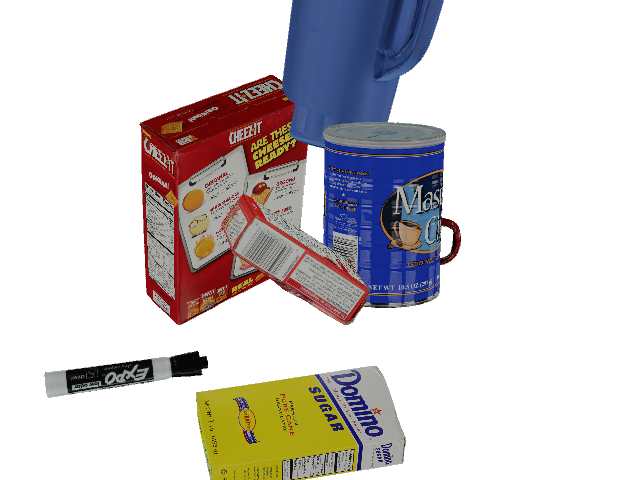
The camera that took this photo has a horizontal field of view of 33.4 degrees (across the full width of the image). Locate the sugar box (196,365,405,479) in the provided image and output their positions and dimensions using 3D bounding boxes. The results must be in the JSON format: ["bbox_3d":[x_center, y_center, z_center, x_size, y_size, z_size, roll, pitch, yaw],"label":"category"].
[{"bbox_3d":[-0.019,0.170,0.971,0.176,0.048,0.093,-10,43,-9],"label":"sugar box"}]

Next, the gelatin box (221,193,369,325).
[{"bbox_3d":[-0.017,0.011,0.672,0.089,0.030,0.073,34,6,-16],"label":"gelatin box"}]

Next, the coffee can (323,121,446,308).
[{"bbox_3d":[0.053,-0.025,0.908,0.103,0.140,0.103,0,14,0],"label":"coffee can"}]

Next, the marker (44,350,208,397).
[{"bbox_3d":[-0.145,0.100,0.803,0.121,0.020,0.020,-7,1,-11],"label":"marker"}]

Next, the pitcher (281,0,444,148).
[{"bbox_3d":[0.037,-0.211,1.026,0.145,0.243,0.149,11,19,0],"label":"pitcher"}]

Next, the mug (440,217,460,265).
[{"bbox_3d":[0.094,-0.003,1.162,0.117,0.081,0.093,6,27,5],"label":"mug"}]

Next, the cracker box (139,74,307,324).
[{"bbox_3d":[-0.097,-0.041,1.074,0.163,0.214,0.072,-27,48,-34],"label":"cracker box"}]
